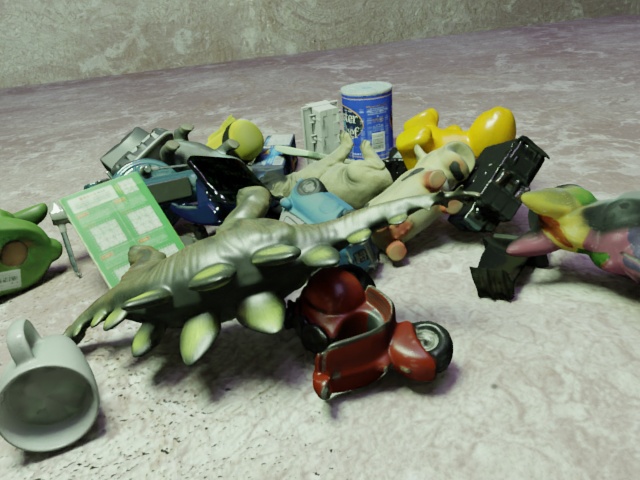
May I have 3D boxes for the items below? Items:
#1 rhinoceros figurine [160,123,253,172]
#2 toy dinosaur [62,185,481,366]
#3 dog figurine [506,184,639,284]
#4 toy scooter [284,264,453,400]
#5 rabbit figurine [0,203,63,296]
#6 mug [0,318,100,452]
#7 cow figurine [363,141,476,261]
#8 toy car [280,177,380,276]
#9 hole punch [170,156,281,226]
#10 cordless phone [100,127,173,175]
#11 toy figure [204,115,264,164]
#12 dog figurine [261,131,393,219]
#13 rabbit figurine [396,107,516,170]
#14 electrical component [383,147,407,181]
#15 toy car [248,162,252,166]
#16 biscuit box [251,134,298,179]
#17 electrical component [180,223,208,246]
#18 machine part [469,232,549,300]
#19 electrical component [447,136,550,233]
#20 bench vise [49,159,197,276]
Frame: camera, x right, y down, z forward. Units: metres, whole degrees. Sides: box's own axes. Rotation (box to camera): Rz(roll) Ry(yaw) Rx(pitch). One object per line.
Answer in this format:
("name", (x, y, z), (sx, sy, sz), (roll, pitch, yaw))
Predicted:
("rhinoceros figurine", (-0.177, -0.113, 0.895), (0.190, 0.112, 0.073), (25, 46, -4))
("toy dinosaur", (-0.078, 0.029, 0.555), (0.472, 0.105, 0.199), (-26, 23, 5))
("dog figurine", (0.319, 0.005, 0.567), (0.219, 0.108, 0.192), (4, 36, 6))
("toy scooter", (0.025, 0.092, 0.525), (0.135, 0.075, 0.184), (-24, 37, -30))
("rabbit figurine", (-0.459, -0.005, 0.760), (0.170, 0.121, 0.159), (17, 28, 34))
("mug", (-0.257, 0.122, 0.494), (0.081, 0.109, 0.107), (-31, 21, -17))
("cow figurine", (0.137, -0.064, 0.747), (0.195, 0.085, 0.127), (-41, 19, -5))
("toy car", (-0.001, -0.002, 0.702), (0.103, 0.109, 0.162), (-38, 47, -12))
("hole punch", (-0.140, -0.054, 0.781), (0.116, 0.092, 0.142), (44, 25, 28))
("cordless phone", (-0.299, -0.145, 0.994), (0.184, 0.088, 0.146), (8, 49, 37))
("toy figure", (-0.178, -0.146, 0.973), (0.180, 0.082, 0.089), (-31, 42, 17))
("dog figurine", (0.004, -0.067, 0.840), (0.190, 0.121, 0.173), (-31, 32, -14))
("rabbit figurine", (0.225, -0.138, 0.841), (0.173, 0.162, 0.122), (-21, 12, 24))
("electrical component", (0.164, -0.145, 0.992), (0.075, 0.047, 0.119), (6, 29, 21))
("toy car", (-0.222, -0.161, 1.101), (0.202, 0.053, 0.089), (-25, 29, -32))
("biscuit box", (-0.083, -0.145, 1.027), (0.059, 0.062, 0.203), (-3, 27, 6))
("electrical component", (-0.209, 0.010, 0.762), (0.102, 0.045, 0.078), (-10, 25, -8))
("machine part", (0.228, 0.025, 0.653), (0.084, 0.039, 0.139), (18, 33, 30))
("electrical component", (0.235, -0.071, 0.741), (0.134, 0.058, 0.115), (-55, 7, -7))
("bench vise", (-0.307, -0.056, 0.847), (0.224, 0.128, 0.241), (-29, 13, -23))
